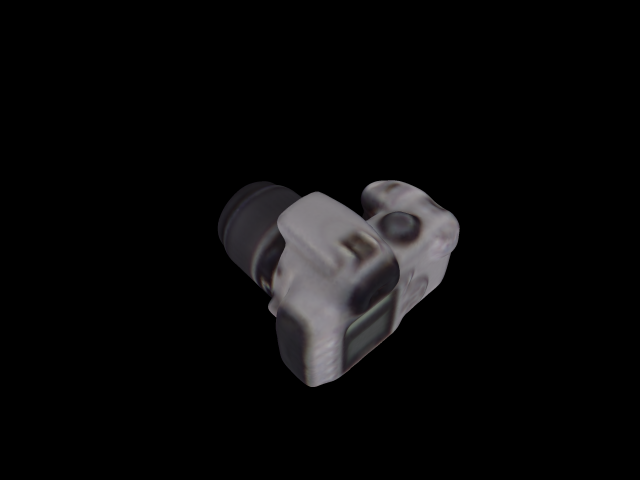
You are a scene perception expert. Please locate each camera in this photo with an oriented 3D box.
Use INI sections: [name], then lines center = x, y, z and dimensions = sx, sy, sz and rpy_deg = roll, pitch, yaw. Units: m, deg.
[camera]
center = 0.004, 0.001, 0.400
dimensions = 0.143, 0.101, 0.136
rpy_deg = -36, 58, -27
